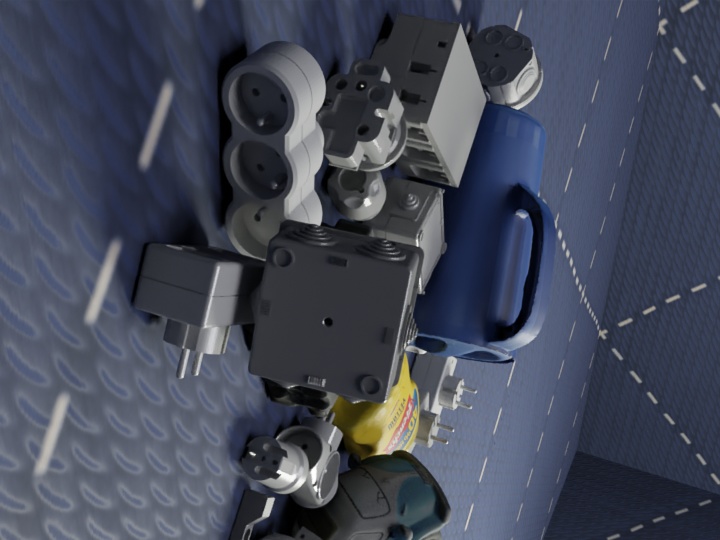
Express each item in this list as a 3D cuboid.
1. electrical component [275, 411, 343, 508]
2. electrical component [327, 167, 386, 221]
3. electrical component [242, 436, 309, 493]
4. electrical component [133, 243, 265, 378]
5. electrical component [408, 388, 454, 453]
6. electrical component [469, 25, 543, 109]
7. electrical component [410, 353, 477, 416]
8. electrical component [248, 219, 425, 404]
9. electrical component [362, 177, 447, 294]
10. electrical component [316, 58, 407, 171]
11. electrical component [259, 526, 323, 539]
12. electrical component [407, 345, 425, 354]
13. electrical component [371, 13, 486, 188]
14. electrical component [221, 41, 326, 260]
[{"bbox_3d":[-0.038,0.150,0.902,0.077,0.044,0.079,75,34,-57],"label":"electrical component"},{"bbox_3d":[0.000,-0.059,0.848,0.062,0.043,0.043,63,45,-67],"label":"electrical component"},{"bbox_3d":[-0.066,0.149,0.830,0.040,0.040,0.046,-70,155,-13],"label":"electrical component"},{"bbox_3d":[-0.094,0.027,0.635,0.083,0.047,0.075,1,104,-71],"label":"electrical component"},{"bbox_3d":[0.063,0.168,1.163,0.065,0.077,0.047,-56,154,-44],"label":"electrical component"},{"bbox_3d":[0.144,-0.206,1.101,0.080,0.080,0.051,-69,156,-16],"label":"electrical component"},{"bbox_3d":[0.096,0.138,1.239,0.047,0.076,0.083,42,65,-69],"label":"electrical component"},{"bbox_3d":[-0.015,0.025,0.629,0.048,0.100,0.099,-56,157,-75],"label":"electrical component"},{"bbox_3d":[0.036,-0.036,0.946,0.096,0.061,0.061,82,29,-50],"label":"electrical component"},{"bbox_3d":[0.003,-0.107,0.797,0.057,0.058,0.078,48,59,-65],"label":"electrical component"},{"bbox_3d":[-0.064,0.248,0.883,0.078,0.058,0.057,-55,156,-10],"label":"electrical component"},{"bbox_3d":[0.063,0.053,1.126,0.043,0.043,0.062,-37,137,-62],"label":"electrical component"},{"bbox_3d":[0.055,-0.141,0.916,0.150,0.062,0.089,46,60,-69],"label":"electrical component"},{"bbox_3d":[-0.047,-0.078,0.680,0.073,0.052,0.138,-51,150,-52],"label":"electrical component"}]
